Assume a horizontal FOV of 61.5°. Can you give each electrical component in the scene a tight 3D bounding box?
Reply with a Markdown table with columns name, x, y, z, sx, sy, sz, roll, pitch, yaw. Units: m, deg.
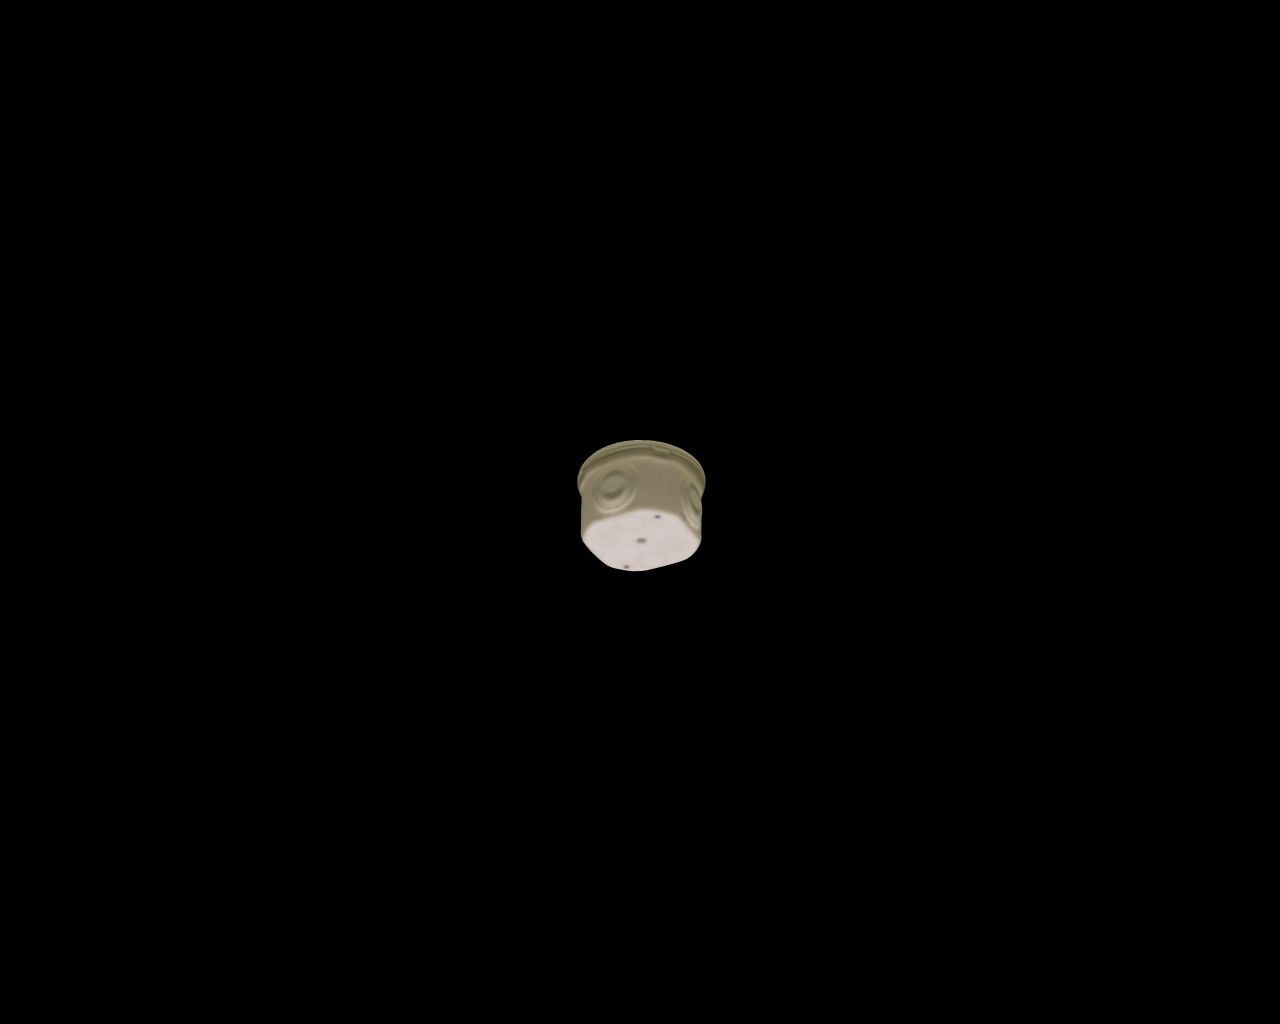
| name | x | y | z | sx | sy | sz | roll | pitch | yaw |
| --- | --- | --- | --- | --- | --- | --- | --- | --- | --- |
| electrical component | 0.001 | -0.003 | 0.650 | 0.080 | 0.051 | 0.080 | 0 | -33 | 0 |
